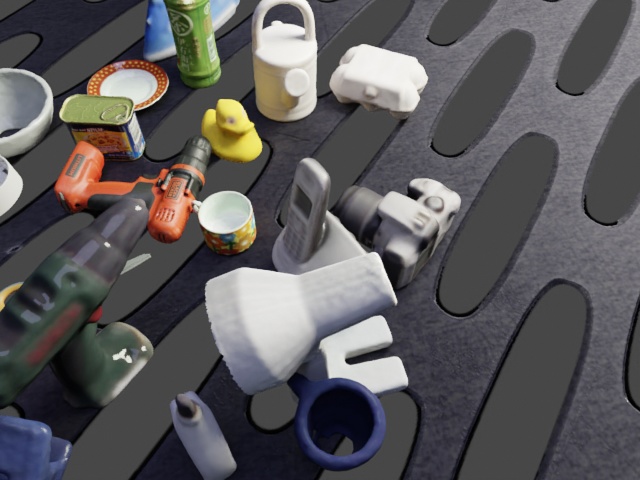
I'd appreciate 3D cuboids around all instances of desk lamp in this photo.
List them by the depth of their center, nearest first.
[{"bbox_3d":[-0.005,0.096,0.601,0.203,0.214,0.117,-13,56,-10],"label":"desk lamp"}]

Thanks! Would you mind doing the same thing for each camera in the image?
[{"bbox_3d":[0.097,-0.033,0.763,0.136,0.101,0.143,32,60,19],"label":"camera"}]

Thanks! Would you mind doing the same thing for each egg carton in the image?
[{"bbox_3d":[0.096,-0.259,0.939,0.150,0.069,0.107,18,57,11],"label":"egg carton"}]

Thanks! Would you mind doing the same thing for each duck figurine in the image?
[{"bbox_3d":[-0.137,-0.175,0.863,0.104,0.086,0.078,35,61,21],"label":"duck figurine"}]

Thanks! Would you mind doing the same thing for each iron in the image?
[{"bbox_3d":[-0.242,-0.441,1.010,0.118,0.141,0.259,23,58,14],"label":"iron"}]

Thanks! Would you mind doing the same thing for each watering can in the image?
[{"bbox_3d":[-0.050,-0.280,0.873,0.101,0.194,0.172,-30,61,-20],"label":"watering can"}]

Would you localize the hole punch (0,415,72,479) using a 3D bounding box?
[{"bbox_3d":[-0.317,0.233,0.570,0.108,0.091,0.101,6,55,3],"label":"hole punch"}]

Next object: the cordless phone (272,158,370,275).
[{"bbox_3d":[0.006,0.002,0.684,0.094,0.185,0.147,-33,62,-22],"label":"cordless phone"}]

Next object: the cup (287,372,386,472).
[{"bbox_3d":[0.009,0.196,0.604,0.117,0.095,0.092,38,62,22],"label":"cup"}]

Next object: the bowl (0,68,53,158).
[{"bbox_3d":[-0.476,-0.177,0.860,0.167,0.075,0.167,1,55,-1],"label":"bowl"}]

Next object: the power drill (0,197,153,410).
[{"bbox_3d":[-0.248,0.087,0.602,0.075,0.208,0.230,29,59,17],"label":"power drill"}]

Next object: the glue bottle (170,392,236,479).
[{"bbox_3d":[-0.120,0.184,0.561,0.037,0.173,0.078,-29,61,-20],"label":"glue bottle"}]
